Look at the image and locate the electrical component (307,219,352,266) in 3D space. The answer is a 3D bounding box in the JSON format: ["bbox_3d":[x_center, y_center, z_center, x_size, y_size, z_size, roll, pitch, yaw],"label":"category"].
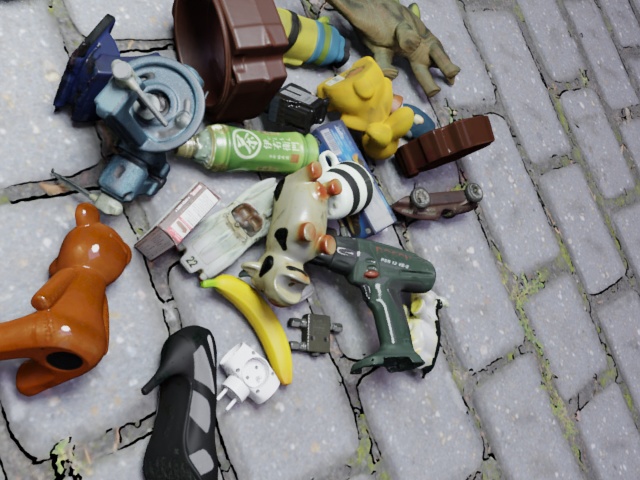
[{"bbox_3d":[-0.001,-0.002,0.860,0.102,0.045,0.078,21,63,-24],"label":"electrical component"}]

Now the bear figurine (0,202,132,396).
[{"bbox_3d":[-0.300,0.061,0.630,0.132,0.120,0.196,-17,49,6],"label":"bear figurine"}]

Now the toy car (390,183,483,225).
[{"bbox_3d":[0.211,-0.062,0.982,0.202,0.089,0.053,-8,76,-34],"label":"toy car"}]

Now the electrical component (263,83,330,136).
[{"bbox_3d":[-0.052,-0.218,0.865,0.119,0.047,0.075,27,38,14],"label":"electrical component"}]

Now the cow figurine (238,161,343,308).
[{"bbox_3d":[-0.043,-0.001,0.748,0.085,0.127,0.195,29,58,-40],"label":"cow figurine"}]

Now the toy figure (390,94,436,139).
[{"bbox_3d":[0.151,-0.244,1.020,0.154,0.064,0.058,30,62,-19],"label":"toy figure"}]

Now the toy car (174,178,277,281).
[{"bbox_3d":[-0.121,-0.018,0.785,0.202,0.056,0.073,-41,98,-34],"label":"toy car"}]

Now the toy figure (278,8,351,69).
[{"bbox_3d":[-0.027,-0.349,0.931,0.180,0.089,0.082,4,65,-28],"label":"toy figure"}]

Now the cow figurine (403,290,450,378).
[{"bbox_3d":[0.175,0.141,0.907,0.098,0.068,0.167,35,63,-24],"label":"cow figurine"}]

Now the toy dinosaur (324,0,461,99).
[{"bbox_3d":[0.124,-0.396,1.007,0.471,0.105,0.199,13,48,-46],"label":"toy dinosaur"}]

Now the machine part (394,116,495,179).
[{"bbox_3d":[0.228,-0.169,0.983,0.179,0.179,0.056,-19,88,-34],"label":"machine part"}]

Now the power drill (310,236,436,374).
[{"bbox_3d":[0.073,0.095,0.811,0.232,0.086,0.207,6,58,-22],"label":"power drill"}]

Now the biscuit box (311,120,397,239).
[{"bbox_3d":[0.048,-0.100,0.912,0.059,0.063,0.202,-29,90,-34],"label":"biscuit box"}]

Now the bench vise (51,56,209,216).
[{"bbox_3d":[-0.221,-0.136,0.641,0.129,0.240,0.223,41,82,-2],"label":"bench vise"}]

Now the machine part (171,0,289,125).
[{"bbox_3d":[-0.138,-0.284,0.773,0.087,0.201,0.201,-17,84,-31],"label":"machine part"}]

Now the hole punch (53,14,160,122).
[{"bbox_3d":[-0.282,-0.213,0.711,0.092,0.142,0.116,37,47,-21],"label":"hole punch"}]

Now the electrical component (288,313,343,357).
[{"bbox_3d":[-0.006,0.146,0.823,0.094,0.021,0.063,11,69,-29],"label":"electrical component"}]

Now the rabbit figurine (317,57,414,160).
[{"bbox_3d":[0.096,-0.214,0.931,0.122,0.163,0.173,-32,121,-12],"label":"rabbit figurine"}]

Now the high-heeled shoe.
[{"bbox_3d":[-0.156,0.239,0.692,0.145,0.086,0.248,-39,117,-64],"label":"high-heeled shoe"}]
